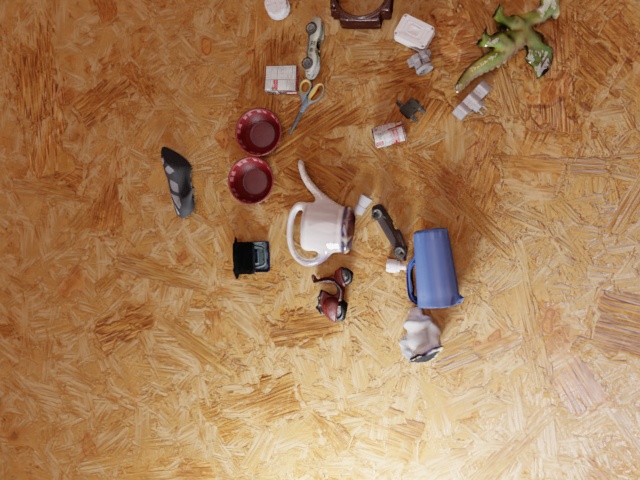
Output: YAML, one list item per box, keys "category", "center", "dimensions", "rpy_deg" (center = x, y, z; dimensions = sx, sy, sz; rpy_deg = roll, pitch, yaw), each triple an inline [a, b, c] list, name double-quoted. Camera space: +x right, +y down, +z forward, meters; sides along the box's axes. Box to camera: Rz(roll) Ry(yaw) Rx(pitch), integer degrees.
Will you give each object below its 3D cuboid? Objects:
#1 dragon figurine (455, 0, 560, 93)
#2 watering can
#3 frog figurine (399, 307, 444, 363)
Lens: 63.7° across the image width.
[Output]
- category: "dragon figurine"
  center: [0.601, -0.584, 1.574]
  dimensions: [0.243, 0.410, 0.122]
  rpy_deg: [28, 2, 1]
- category: "watering can"
  center: [0.005, -0.084, 1.671]
  dimensions: [0.224, 0.347, 0.104]
  rpy_deg: [5, 1, 9]
- category: "frog figurine"
  center: [0.309, 0.299, 1.623]
  dimensions: [0.136, 0.163, 0.121]
  rpy_deg: [-32, -36, 19]
